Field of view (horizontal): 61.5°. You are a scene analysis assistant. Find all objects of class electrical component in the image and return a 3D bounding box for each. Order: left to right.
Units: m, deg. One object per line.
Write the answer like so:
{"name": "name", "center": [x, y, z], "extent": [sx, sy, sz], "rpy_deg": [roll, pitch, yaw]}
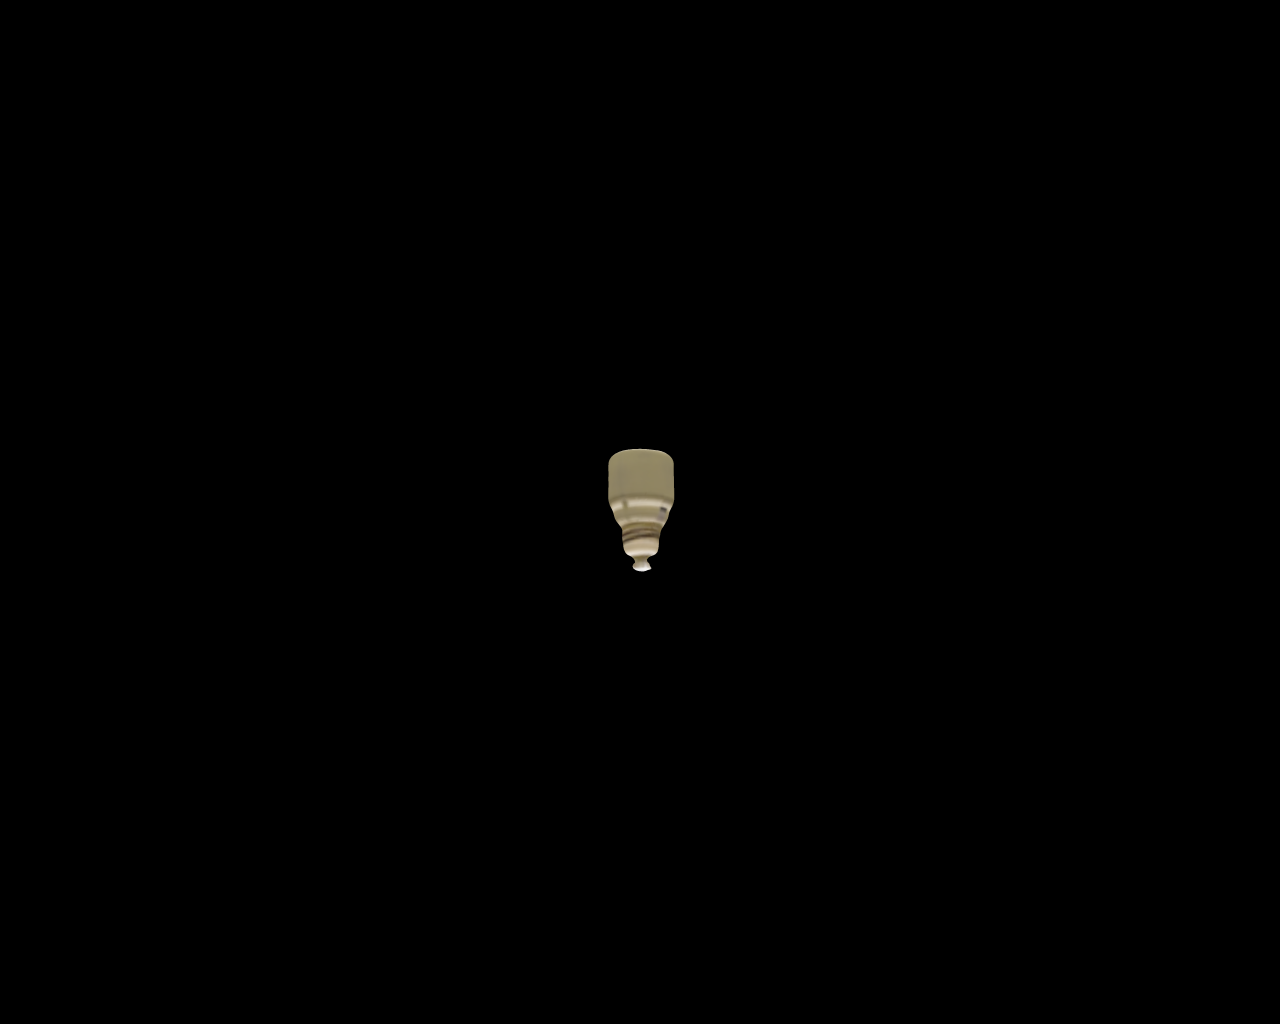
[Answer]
{"name": "electrical component", "center": [0.001, -0.003, 0.650], "extent": [0.040, 0.078, 0.040], "rpy_deg": [0, -14, 0]}
